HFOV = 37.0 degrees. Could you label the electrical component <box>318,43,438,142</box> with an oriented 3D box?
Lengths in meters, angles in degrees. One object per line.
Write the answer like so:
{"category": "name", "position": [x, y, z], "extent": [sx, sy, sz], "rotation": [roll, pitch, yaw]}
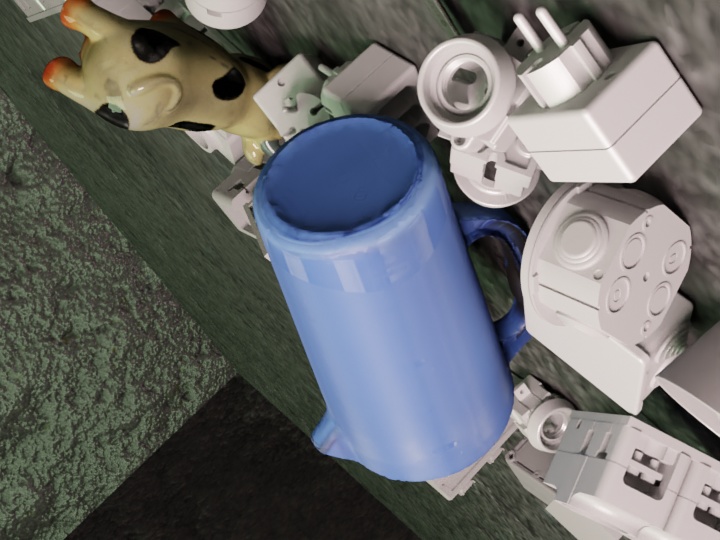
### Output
{"category": "electrical component", "position": [0.001, -0.108, 0.682], "extent": [0.077, 0.047, 0.065], "rotation": [37, 165, 35]}

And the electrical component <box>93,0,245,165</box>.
{"category": "electrical component", "position": [-0.164, -0.186, 0.949], "extent": [0.186, 0.060, 0.105], "rotation": [43, 167, 13]}

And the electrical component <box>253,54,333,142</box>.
{"category": "electrical component", "position": [-0.033, -0.101, 0.729], "extent": [0.083, 0.047, 0.076], "rotation": [52, -163, 4]}

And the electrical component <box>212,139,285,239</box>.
{"category": "electrical component", "position": [-0.079, -0.076, 0.949], "extent": [0.050, 0.089, 0.056], "rotation": [53, 166, -29]}

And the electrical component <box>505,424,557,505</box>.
{"category": "electrical component", "position": [0.181, 0.178, 0.964], "extent": [0.096, 0.062, 0.061], "rotation": [30, 160, 52]}

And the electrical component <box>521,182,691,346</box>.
{"category": "electrical component", "position": [0.123, -0.005, 0.539], "extent": [0.051, 0.080, 0.080], "rotation": [26, 158, 44]}

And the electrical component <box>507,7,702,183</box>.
{"category": "electrical component", "position": [0.094, -0.081, 0.463], "extent": [0.076, 0.047, 0.066], "rotation": [50, 167, -18]}

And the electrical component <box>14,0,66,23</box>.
{"category": "electrical component", "position": [-0.217, -0.249, 0.816], "extent": [0.060, 0.105, 0.186], "rotation": [52, 166, -23]}

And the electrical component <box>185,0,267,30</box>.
{"category": "electrical component", "position": [-0.088, -0.192, 0.696], "extent": [0.055, 0.055, 0.047], "rotation": [44, 164, 9]}

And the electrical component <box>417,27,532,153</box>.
{"category": "electrical component", "position": [0.058, -0.087, 0.516], "extent": [0.048, 0.066, 0.055], "rotation": [41, -160, 22]}

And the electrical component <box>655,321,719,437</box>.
{"category": "electrical component", "position": [0.203, 0.072, 0.547], "extent": [0.099, 0.064, 0.099], "rotation": [44, 168, 12]}

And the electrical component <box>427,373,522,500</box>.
{"category": "electrical component", "position": [0.102, 0.148, 0.992], "extent": [0.079, 0.121, 0.063], "rotation": [36, 167, 38]}

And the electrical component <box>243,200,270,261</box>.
{"category": "electrical component", "position": [0.000, 0.000, 0.883], "extent": [0.186, 0.060, 0.105], "rotation": [40, -171, -27]}

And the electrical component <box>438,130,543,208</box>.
{"category": "electrical component", "position": [0.075, -0.062, 0.579], "extent": [0.066, 0.048, 0.055], "rotation": [21, 165, 9]}

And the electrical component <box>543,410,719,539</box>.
{"category": "electrical component", "position": [0.205, 0.152, 0.692], "extent": [0.150, 0.061, 0.089], "rotation": [27, 170, -9]}

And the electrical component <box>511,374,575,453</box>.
{"category": "electrical component", "position": [0.156, 0.126, 0.922], "extent": [0.066, 0.048, 0.055], "rotation": [52, 174, -27]}

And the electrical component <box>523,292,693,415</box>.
{"category": "electrical component", "position": [0.146, 0.028, 0.635], "extent": [0.100, 0.048, 0.099], "rotation": [40, 166, 25]}
